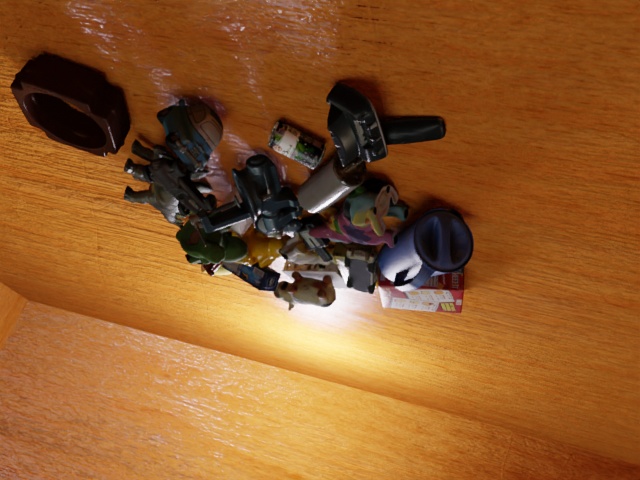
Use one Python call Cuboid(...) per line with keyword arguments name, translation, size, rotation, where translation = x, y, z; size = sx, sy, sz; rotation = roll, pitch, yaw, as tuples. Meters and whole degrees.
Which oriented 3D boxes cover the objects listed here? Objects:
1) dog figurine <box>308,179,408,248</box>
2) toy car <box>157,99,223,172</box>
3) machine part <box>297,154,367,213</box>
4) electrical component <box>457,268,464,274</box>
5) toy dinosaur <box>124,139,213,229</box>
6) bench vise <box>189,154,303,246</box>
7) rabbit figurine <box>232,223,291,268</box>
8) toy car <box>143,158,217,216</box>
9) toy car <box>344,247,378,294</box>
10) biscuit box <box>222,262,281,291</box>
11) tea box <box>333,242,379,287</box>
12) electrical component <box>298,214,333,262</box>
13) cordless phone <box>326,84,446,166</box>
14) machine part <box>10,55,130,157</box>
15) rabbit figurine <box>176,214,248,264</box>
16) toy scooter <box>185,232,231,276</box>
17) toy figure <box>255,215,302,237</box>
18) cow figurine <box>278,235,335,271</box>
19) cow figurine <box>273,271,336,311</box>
Cuboid(name="dog figurine", translation=(0.064, -0.052, 1.167), size=(0.219, 0.108, 0.191), rotation=(2, 152, 35))
Cuboid(name="toy car", translation=(-0.239, -0.210, 1.030), size=(0.103, 0.162, 0.109), rotation=(-35, 130, 4))
Cuboid(name="machine part", translation=(0.022, -0.115, 1.096), size=(0.079, 0.079, 0.243), rotation=(26, 154, -17))
Cuboid(name="electrical component", translation=(0.299, 0.056, 1.303), size=(0.102, 0.045, 0.078), rotation=(12, 153, 11))
Cuboid(name="toy dinosaur", translation=(-0.373, -0.118, 1.320), size=(0.198, 0.105, 0.471), rotation=(18, 160, -9))
Cuboid(name="bench vise", translation=(-0.166, -0.071, 1.182), size=(0.241, 0.129, 0.223), rotation=(-24, 145, -12))
Cuboid(name="rabbit figurine", translation=(-0.155, 0.023, 1.458), size=(0.173, 0.122, 0.162), rotation=(-2, 158, -3))
Cuboid(name="toy car", translation=(-0.302, -0.108, 1.176), size=(0.089, 0.053, 0.202), rotation=(-10, 147, 14))
Cuboid(name="toy car", translation=(0.101, 0.074, 1.302), size=(0.074, 0.056, 0.201), rotation=(14, 152, 13))
Cuboid(name="biscuit box", translation=(-0.204, 0.089, 1.582), size=(0.203, 0.059, 0.062), rotation=(25, -171, 42))
Cuboid(name="tea box", translation=(0.101, 0.056, 1.403), size=(0.098, 0.068, 0.169), rotation=(5, 151, 17))
Cuboid(name="electrical component", translation=(-0.003, -0.004, 1.331), size=(0.119, 0.048, 0.075), rotation=(48, 145, -15))
Cuboid(name="cordless phone", translation=(0.112, -0.196, 0.894), size=(0.184, 0.089, 0.146), rotation=(-4, 149, 16))
Cuboid(name="machine part", translation=(-0.505, -0.272, 1.106), size=(0.201, 0.087, 0.201), rotation=(20, 155, -2))
Cuboid(name="rabbit figurine", translation=(-0.257, 0.019, 1.308), size=(0.159, 0.121, 0.170), rotation=(-11, 158, 29))
Cuboid(name="toy scooter", translation=(-0.329, 0.039, 1.569), size=(0.184, 0.135, 0.075), rotation=(4, 154, 29))
Cuboid(name="toy figure", translation=(-0.104, -0.038, 1.334), size=(0.155, 0.058, 0.064), rotation=(4, 129, 51))
Cuboid(name="cow figurine", translation=(-0.023, 0.041, 1.419), size=(0.167, 0.068, 0.098), rotation=(20, 143, -36))
Cuboid(name="cow figurine", translation=(-0.045, 0.150, 1.536), size=(0.195, 0.085, 0.127), rotation=(4, 145, 25))
